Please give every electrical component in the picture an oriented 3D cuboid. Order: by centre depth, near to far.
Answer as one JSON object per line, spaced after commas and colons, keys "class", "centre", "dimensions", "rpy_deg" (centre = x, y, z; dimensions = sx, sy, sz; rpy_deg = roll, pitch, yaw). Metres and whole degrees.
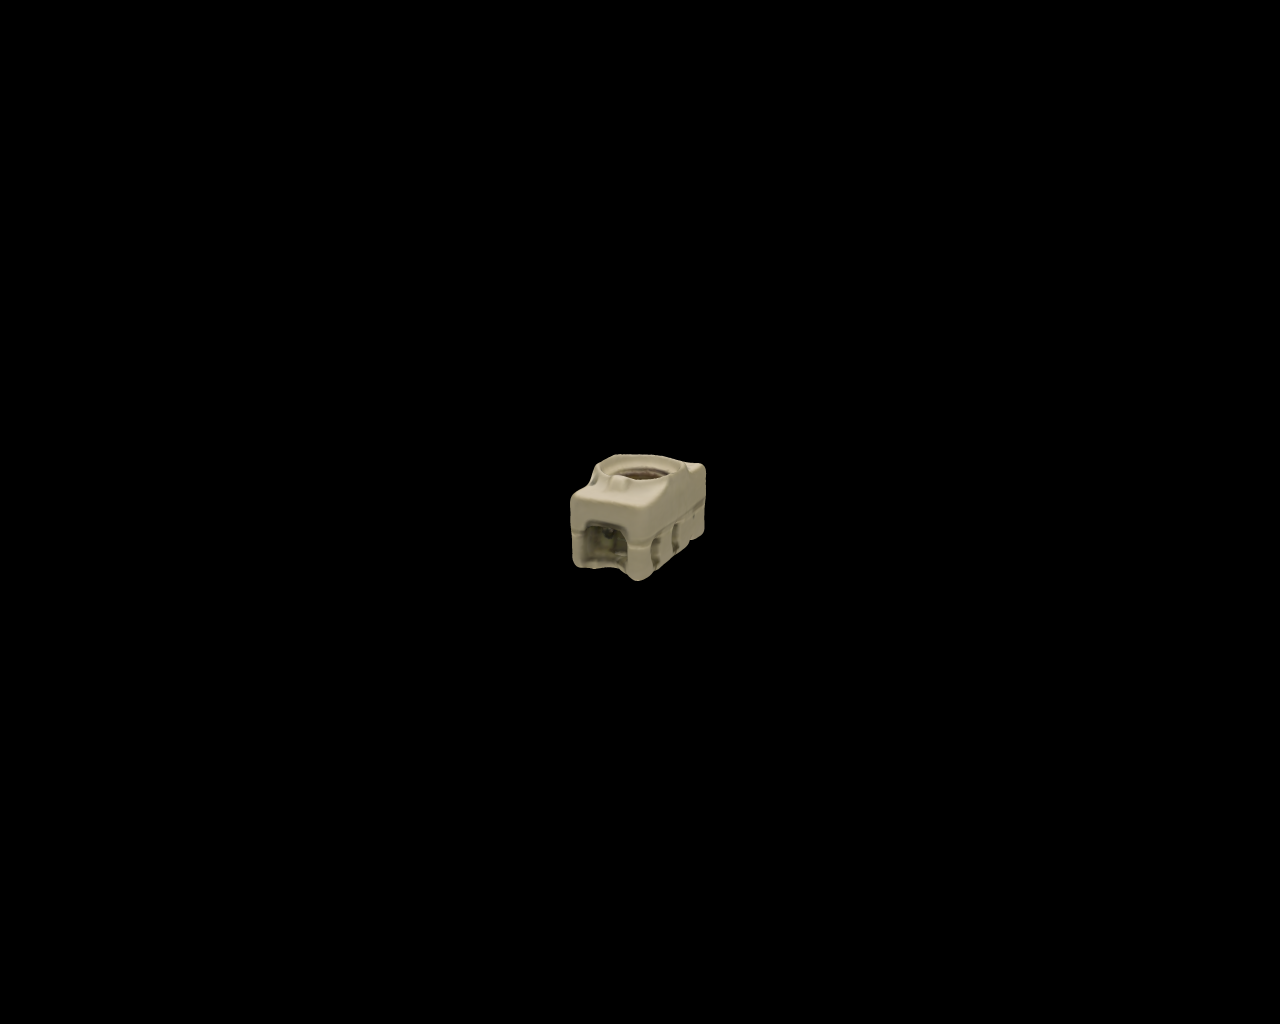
{"class": "electrical component", "centre": [0.001, -0.003, 0.650], "dimensions": [0.050, 0.055, 0.090], "rpy_deg": [10, 23, 26]}
